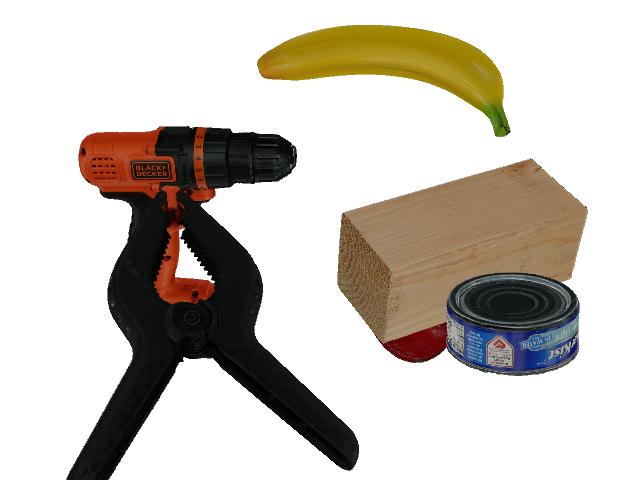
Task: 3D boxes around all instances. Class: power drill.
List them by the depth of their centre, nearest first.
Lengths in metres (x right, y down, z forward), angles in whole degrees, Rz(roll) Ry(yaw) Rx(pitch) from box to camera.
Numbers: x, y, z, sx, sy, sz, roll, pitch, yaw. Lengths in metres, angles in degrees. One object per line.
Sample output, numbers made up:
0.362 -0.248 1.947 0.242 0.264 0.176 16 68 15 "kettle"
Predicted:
-0.109 -0.010 0.932 0.184 0.188 0.057 1 27 6 "power drill"

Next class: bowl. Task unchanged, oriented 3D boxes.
0.122 0.054 1.173 0.161 0.162 0.055 0 -5 -41 "bowl"

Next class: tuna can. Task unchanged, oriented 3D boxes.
0.124 0.052 0.690 0.086 0.034 0.086 -3 22 1 "tuna can"

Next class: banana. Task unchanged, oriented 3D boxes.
0.053 -0.131 0.794 0.198 0.069 0.037 15 -38 16 "banana"

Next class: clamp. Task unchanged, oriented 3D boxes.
-0.066 0.059 0.643 0.164 0.210 0.036 -1 -33 -8 "clamp"

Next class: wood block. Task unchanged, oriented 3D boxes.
0.128 0.007 0.979 0.205 0.090 0.091 -17 43 -22 "wood block"
